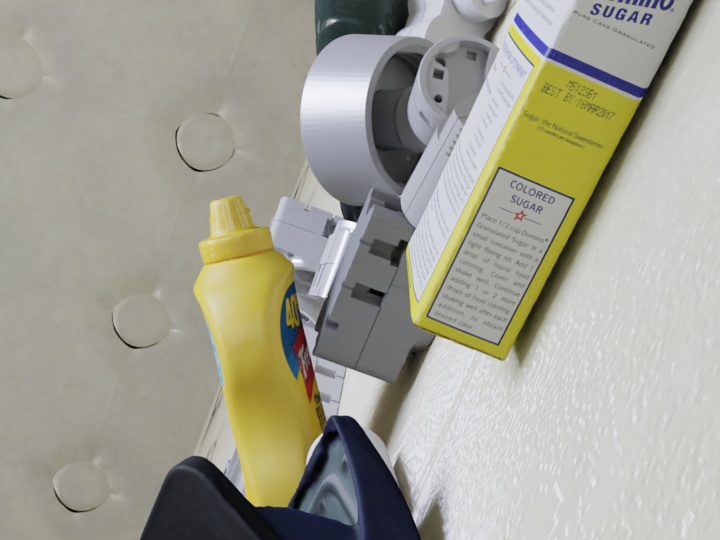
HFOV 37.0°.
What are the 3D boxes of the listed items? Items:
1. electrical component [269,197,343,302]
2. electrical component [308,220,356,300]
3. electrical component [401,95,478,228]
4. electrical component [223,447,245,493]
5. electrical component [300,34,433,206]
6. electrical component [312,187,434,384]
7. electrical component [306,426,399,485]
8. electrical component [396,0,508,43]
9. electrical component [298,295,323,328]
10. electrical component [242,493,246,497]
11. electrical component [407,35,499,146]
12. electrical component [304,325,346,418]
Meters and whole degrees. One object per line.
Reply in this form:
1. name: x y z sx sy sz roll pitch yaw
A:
1. electrical component: -0.034 -0.012 0.883 0.050 0.089 0.055 123 165 -60
2. electrical component: 0.000 0.000 0.754 0.089 0.050 0.055 176 114 -81
3. electrical component: 0.055 -0.056 0.535 0.081 0.043 0.043 118 169 -46
4. electrical component: -0.076 0.176 0.788 0.089 0.062 0.150 -77 11 -46
5. electrical component: 0.022 -0.092 0.663 0.060 0.108 0.108 5 70 40
6. electrical component: 0.016 0.010 0.587 0.050 0.056 0.089 -91 22 -71
7. electrical component: -0.003 0.106 0.514 0.081 0.043 0.043 -118 49 -80
8. electrical component: 0.074 -0.183 0.722 0.074 0.052 0.138 -5 62 53
9. electrical component: -0.067 0.062 0.912 0.064 0.099 0.099 -72 5 -68
10. electrical component: -0.064 0.173 0.639 0.051 0.080 0.080 -62 9 13
11. electrical component: 0.055 -0.096 0.604 0.047 0.055 0.055 121 168 -73
12. electrical component: -0.047 0.090 0.830 0.089 0.056 0.050 -79 12 -51
